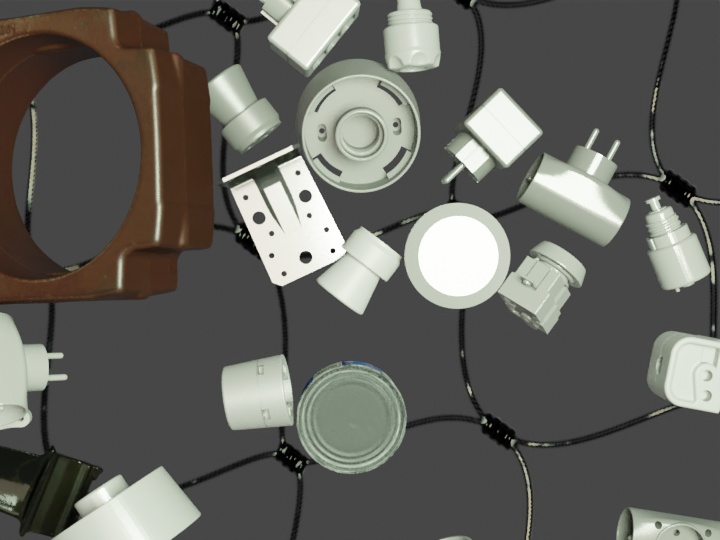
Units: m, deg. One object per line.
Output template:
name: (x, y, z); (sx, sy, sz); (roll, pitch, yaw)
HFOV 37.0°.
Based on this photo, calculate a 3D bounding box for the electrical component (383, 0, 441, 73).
electrical component: (0.039, -0.185, 0.828); (0.043, 0.043, 0.062); (-5, 92, -2)

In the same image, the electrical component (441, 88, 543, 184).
electrical component: (0.091, -0.093, 0.823); (0.077, 0.065, 0.047); (-44, 93, 1)

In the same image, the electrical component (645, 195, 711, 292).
electrical component: (0.245, -0.021, 0.845); (0.040, 0.040, 0.078); (-24, 93, -1)

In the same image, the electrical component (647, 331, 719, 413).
electrical component: (0.278, 0.082, 0.842); (0.095, 0.059, 0.053); (11, 92, -2)

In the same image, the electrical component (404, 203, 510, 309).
electrical component: (0.073, -0.012, 0.834); (0.080, 0.051, 0.080); (0, 93, -2)

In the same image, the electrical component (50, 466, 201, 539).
electrical component: (-0.182, 0.190, 0.809); (0.108, 0.108, 0.060); (-34, 87, 0)

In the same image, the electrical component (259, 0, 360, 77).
electrical component: (-0.050, -0.199, 0.822); (0.077, 0.047, 0.065); (39, 91, -3)

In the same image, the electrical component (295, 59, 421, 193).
electrical component: (-0.001, -0.110, 0.832); (0.099, 0.064, 0.099); (-1, 106, -3)

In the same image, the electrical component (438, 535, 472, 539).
electrical component: (0.075, 0.244, 0.850); (0.045, 0.045, 0.055); (-17, 94, -1)

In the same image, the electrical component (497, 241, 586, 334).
electrical component: (0.143, 0.011, 0.837); (0.048, 0.066, 0.055); (33, 82, 31)

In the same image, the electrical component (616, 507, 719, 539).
electrical component: (0.245, 0.233, 0.855); (0.077, 0.044, 0.079); (9, 92, -2)

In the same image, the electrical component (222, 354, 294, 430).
electrical component: (-0.079, 0.096, 0.833); (0.047, 0.055, 0.055); (-9, 93, 2)

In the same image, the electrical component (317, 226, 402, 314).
electrical component: (0.000, 0.000, 0.835); (0.045, 0.045, 0.055); (37, 91, -3)

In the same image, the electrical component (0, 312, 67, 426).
electrical component: (-0.265, 0.076, 0.825); (0.079, 0.044, 0.077); (1, 60, -35)

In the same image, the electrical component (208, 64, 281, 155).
electrical component: (-0.093, -0.123, 0.826); (0.045, 0.045, 0.055); (-38, 94, 0)

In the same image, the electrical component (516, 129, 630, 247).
electrical component: (0.174, -0.071, 0.838); (0.077, 0.044, 0.079); (28, 92, -3)
